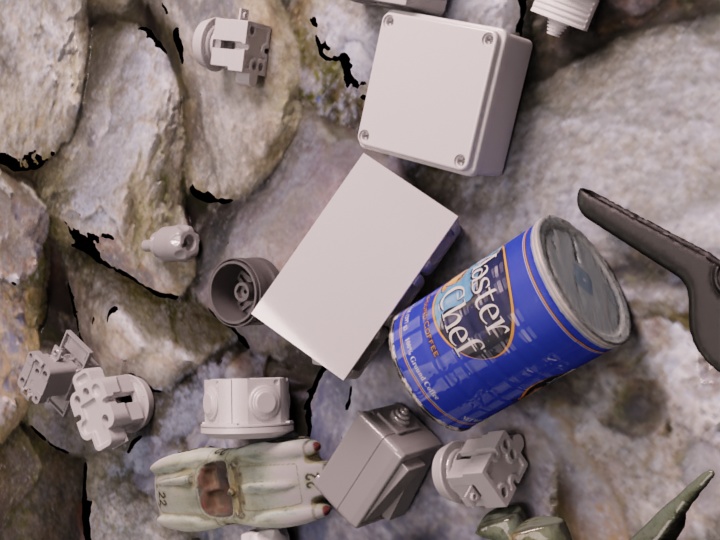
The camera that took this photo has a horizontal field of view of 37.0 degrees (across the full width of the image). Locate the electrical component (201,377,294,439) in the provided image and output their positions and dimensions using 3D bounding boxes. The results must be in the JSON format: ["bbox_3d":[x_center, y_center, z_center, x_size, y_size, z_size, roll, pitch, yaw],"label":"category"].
[{"bbox_3d":[-0.098,0.119,0.933,0.080,0.080,0.051,-5,83,36],"label":"electrical component"}]

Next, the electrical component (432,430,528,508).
[{"bbox_3d":[0.089,0.152,0.816,0.055,0.066,0.048,-15,117,43],"label":"electrical component"}]

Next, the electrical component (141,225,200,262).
[{"bbox_3d":[-0.182,-0.024,1.016,0.061,0.035,0.035,-3,90,37],"label":"electrical component"}]

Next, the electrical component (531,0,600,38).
[{"bbox_3d":[0.153,-0.206,0.765,0.043,0.043,0.081,31,109,31],"label":"electrical component"}]

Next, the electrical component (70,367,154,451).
[{"bbox_3d":[-0.239,0.132,1.047,0.058,0.057,0.078,-32,73,32],"label":"electrical component"}]

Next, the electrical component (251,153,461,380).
[{"bbox_3d":[0.000,0.000,0.836,0.089,0.062,0.150,35,90,11],"label":"electrical component"}]

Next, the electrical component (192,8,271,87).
[{"bbox_3d":[-0.115,-0.199,0.957,0.055,0.048,0.066,12,99,27],"label":"electrical component"}]

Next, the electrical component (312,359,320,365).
[{"bbox_3d":[-0.035,0.039,0.900,0.079,0.044,0.077,0,92,18],"label":"electrical component"}]

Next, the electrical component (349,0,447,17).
[{"bbox_3d":[0.033,-0.281,0.838,0.089,0.062,0.150,19,102,34],"label":"electrical component"}]

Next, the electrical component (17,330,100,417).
[{"bbox_3d":[-0.309,0.106,1.093,0.042,0.064,0.081,37,112,30],"label":"electrical component"}]

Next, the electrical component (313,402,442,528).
[{"bbox_3d":[0.020,0.153,0.859,0.061,0.062,0.096,42,114,27],"label":"electrical component"}]

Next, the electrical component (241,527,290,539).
[{"bbox_3d":[-0.080,0.257,0.945,0.043,0.043,0.062,-16,83,35],"label":"electrical component"}]

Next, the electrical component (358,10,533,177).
[{"bbox_3d":[0.064,-0.135,0.823,0.109,0.056,0.108,19,102,34],"label":"electrical component"}]
